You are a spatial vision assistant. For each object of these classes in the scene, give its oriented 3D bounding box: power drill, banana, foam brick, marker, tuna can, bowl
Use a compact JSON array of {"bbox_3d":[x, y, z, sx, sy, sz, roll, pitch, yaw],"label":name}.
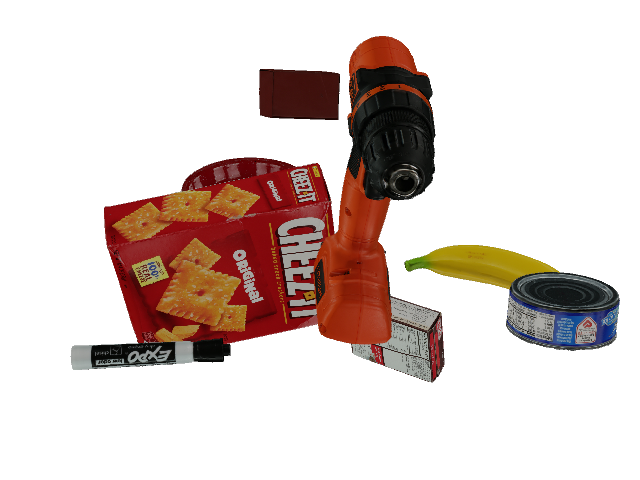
[{"bbox_3d":[0.037,-0.024,0.720,0.057,0.188,0.184,8,32,-5],"label":"power drill"},{"bbox_3d":[0.184,0.038,1.064,0.198,0.037,0.069,13,40,35],"label":"banana"},{"bbox_3d":[-0.023,-0.158,1.157,0.078,0.051,0.053,0,11,-18],"label":"foam brick"},{"bbox_3d":[-0.130,0.087,0.820,0.121,0.020,0.020,-3,0,-2],"label":"marker"},{"bbox_3d":[0.190,0.054,0.836,0.086,0.034,0.086,1,18,-1],"label":"tuna can"},{"bbox_3d":[-0.091,-0.044,1.326,0.162,0.055,0.162,0,31,0],"label":"bowl"}]

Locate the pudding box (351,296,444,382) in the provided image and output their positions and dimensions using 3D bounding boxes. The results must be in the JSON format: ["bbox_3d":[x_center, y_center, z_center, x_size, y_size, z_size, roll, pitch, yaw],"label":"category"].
[{"bbox_3d":[0.087,0.109,1.247,0.114,0.090,0.039,16,46,25],"label":"pudding box"}]

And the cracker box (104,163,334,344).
[{"bbox_3d":[-0.091,0.026,1.056,0.213,0.164,0.072,-11,42,-4],"label":"cracker box"}]
